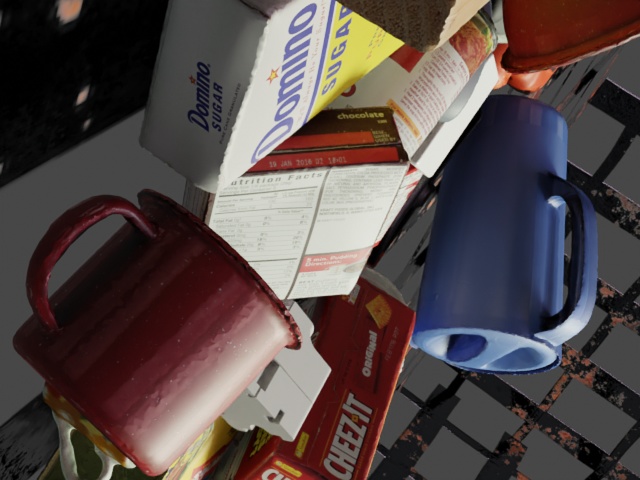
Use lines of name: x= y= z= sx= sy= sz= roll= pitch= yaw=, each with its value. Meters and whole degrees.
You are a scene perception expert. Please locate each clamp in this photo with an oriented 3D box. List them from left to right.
clamp: x=0.086 y=-0.054 z=0.934 sx=0.172 sy=0.039 sz=0.120 roll=-56 pitch=165 yaw=27

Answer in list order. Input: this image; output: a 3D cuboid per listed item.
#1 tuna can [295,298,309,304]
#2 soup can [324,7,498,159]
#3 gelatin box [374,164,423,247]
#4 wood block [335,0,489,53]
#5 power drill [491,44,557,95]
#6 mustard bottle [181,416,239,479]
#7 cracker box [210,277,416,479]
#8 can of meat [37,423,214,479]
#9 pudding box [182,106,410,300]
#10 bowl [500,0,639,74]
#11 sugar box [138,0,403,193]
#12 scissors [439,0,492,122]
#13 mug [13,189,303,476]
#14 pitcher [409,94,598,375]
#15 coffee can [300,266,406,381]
tuna can: x=-0.005 y=0.001 z=0.722 sx=0.086 sy=0.034 sz=0.086 roll=-52 pitch=169 yaw=-15
soup can: x=0.035 y=-0.082 z=0.551 sx=0.102 sy=0.068 sz=0.068 roll=-52 pitch=169 yaw=-10
gelatin box: x=0.044 y=-0.031 z=0.847 sx=0.089 sy=0.030 sz=0.073 roll=-59 pitch=167 yaw=22
wood block: x=0.066 y=-0.164 z=0.377 sx=0.205 sy=0.090 sz=0.091 roll=-45 pitch=165 yaw=-40
power drill: x=0.189 y=-0.199 z=0.887 sx=0.184 sy=0.057 sz=0.187 roll=-52 pitch=167 yaw=9
mustard bottle: x=-0.085 y=0.127 z=0.699 sx=0.192 sy=0.058 sz=0.096 roll=-58 pitch=170 yaw=22
cracker box: x=-0.026 y=0.145 z=0.762 sx=0.214 sy=0.072 sz=0.164 roll=-49 pitch=-166 yaw=46
can of meat: x=-0.111 y=0.128 z=0.601 sx=0.102 sy=0.057 sz=0.084 roll=-56 pitch=172 yaw=12
pudding box: x=-0.017 y=-0.013 z=0.498 sx=0.090 sy=0.039 sz=0.114 roll=-4 pitch=145 yaw=-17
bowl: x=0.144 y=-0.141 z=0.491 sx=0.162 sy=0.055 sz=0.162 roll=-30 pitch=-166 yaw=8
sugar box: x=0.005 y=-0.099 z=0.432 sx=0.176 sy=0.048 sz=0.093 roll=-47 pitch=167 yaw=-40
scissors: x=0.086 y=-0.164 z=0.627 sx=0.096 sy=0.016 sz=0.202 roll=3 pitch=-104 yaw=60
mug: x=-0.072 y=0.033 z=0.424 sx=0.081 sy=0.093 sz=0.117 roll=-46 pitch=137 yaw=-16
pitcher: x=0.170 y=-0.007 z=0.968 sx=0.145 sy=0.149 sz=0.243 roll=79 pitch=20 yaw=-68
coffee can: x=0.024 y=0.086 z=0.919 sx=0.102 sy=0.103 sz=0.140 roll=-53 pitch=169 yaw=-10
